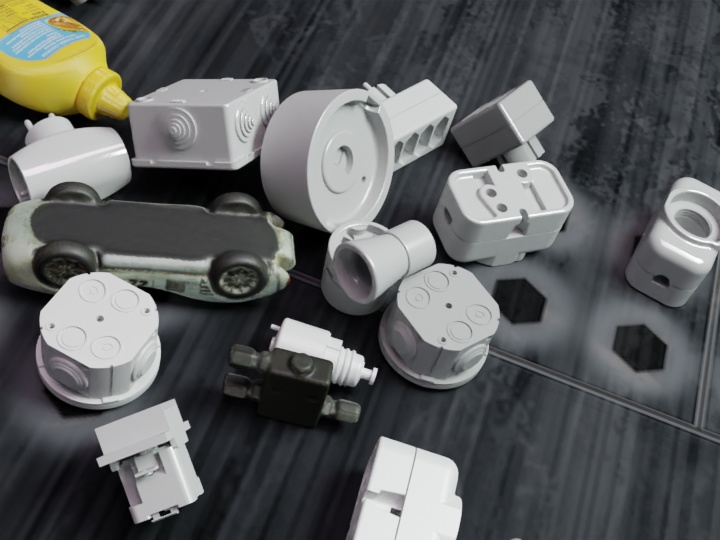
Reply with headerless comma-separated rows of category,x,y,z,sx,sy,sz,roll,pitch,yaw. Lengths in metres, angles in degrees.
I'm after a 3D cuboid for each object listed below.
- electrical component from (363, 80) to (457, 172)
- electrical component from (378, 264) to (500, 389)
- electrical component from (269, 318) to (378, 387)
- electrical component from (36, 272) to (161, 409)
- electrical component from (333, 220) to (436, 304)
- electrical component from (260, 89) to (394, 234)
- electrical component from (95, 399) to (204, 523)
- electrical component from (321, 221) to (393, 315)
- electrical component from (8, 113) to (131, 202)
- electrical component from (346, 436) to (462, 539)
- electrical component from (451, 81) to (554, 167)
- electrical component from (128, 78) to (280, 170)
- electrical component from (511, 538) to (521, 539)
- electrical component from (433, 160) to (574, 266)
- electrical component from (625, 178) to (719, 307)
electrical component,0.021,-0.127,0.883,0.083,0.047,0.075,-31,66,-32
electrical component,0.056,0.039,0.763,0.080,0.051,0.080,7,52,-9
electrical component,-0.027,0.061,0.732,0.078,0.040,0.040,18,51,-1
electrical component,-0.170,0.046,0.700,0.080,0.051,0.080,7,52,-9
electrical component,0.020,-0.009,0.735,0.065,0.044,0.044,-25,63,-35
electrical component,-0.029,-0.083,0.801,0.060,0.108,0.108,12,44,34
electrical component,-0.124,0.115,0.645,0.042,0.081,0.063,-22,87,0
electrical component,0.000,0.000,0.781,0.055,0.047,0.055,7,52,-9
electrical component,-0.221,-0.086,0.792,0.077,0.043,0.079,-22,61,-28
electrical component,0.026,0.158,0.663,0.059,0.053,0.095,18,51,0
electrical component,0.127,-0.104,0.887,0.047,0.066,0.076,-38,99,-34
electrical component,-0.113,-0.111,0.799,0.100,0.048,0.099,4,23,21
electrical component,0.084,0.190,0.664,0.046,0.040,0.040,-13,58,-30
electrical component,0.109,-0.043,0.834,0.095,0.059,0.053,-9,56,-20
electrical component,0.258,-0.026,0.860,0.054,0.059,0.095,29,52,8
